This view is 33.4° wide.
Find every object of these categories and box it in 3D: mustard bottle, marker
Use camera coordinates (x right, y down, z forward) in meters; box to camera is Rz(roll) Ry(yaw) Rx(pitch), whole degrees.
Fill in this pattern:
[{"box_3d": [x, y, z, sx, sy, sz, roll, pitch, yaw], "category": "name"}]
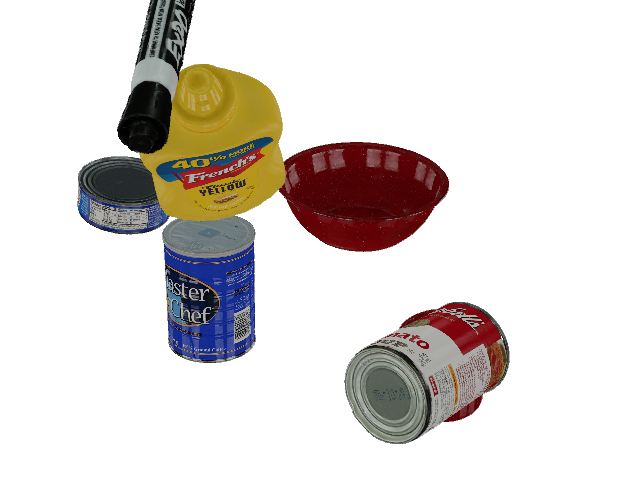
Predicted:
[{"box_3d": [-0.073, -0.068, 0.714, 0.096, 0.058, 0.191, -13, -15, -5], "category": "mustard bottle"}, {"box_3d": [-0.063, -0.077, 0.428, 0.020, 0.020, 0.121, 1, 45, 1], "category": "marker"}]

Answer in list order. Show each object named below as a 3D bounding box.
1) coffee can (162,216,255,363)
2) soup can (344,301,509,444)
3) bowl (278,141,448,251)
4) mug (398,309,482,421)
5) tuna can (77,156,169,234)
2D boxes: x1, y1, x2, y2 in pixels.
[{"box_3d": [-0.124, 0.052, 1.209, 0.103, 0.140, 0.103, 1, 27, -1], "category": "coffee can"}, {"box_3d": [0.072, 0.087, 0.713, 0.069, 0.068, 0.102, 0, 13, 40], "category": "soup can"}, {"box_3d": [0.037, -0.035, 1.000, 0.162, 0.055, 0.162, 1, 30, -1], "category": "bowl"}, {"box_3d": [0.132, 0.123, 1.091, 0.093, 0.081, 0.117, 20, 39, 32], "category": "mug"}, {"box_3d": [-0.177, -0.041, 0.967, 0.086, 0.034, 0.086, 8, 32, -5], "category": "tuna can"}]
